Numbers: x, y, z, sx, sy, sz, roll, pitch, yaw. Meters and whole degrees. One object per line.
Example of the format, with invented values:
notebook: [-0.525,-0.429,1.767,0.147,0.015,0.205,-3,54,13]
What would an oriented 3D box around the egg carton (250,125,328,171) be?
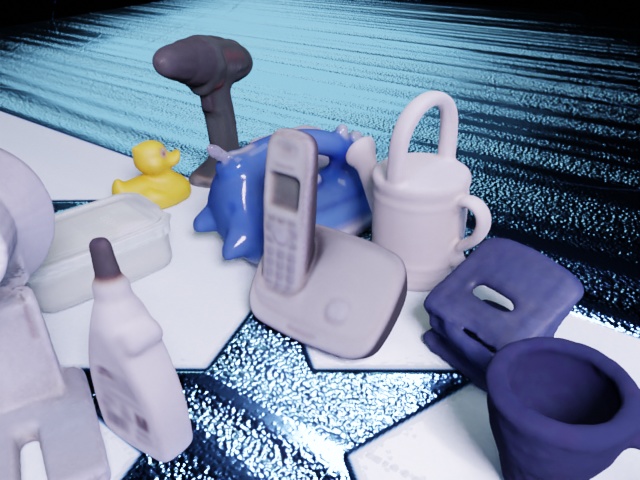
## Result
egg carton: [-0.032,-0.113,0.812,0.151,0.069,0.107,-25,37,-33]

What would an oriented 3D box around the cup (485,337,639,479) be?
cup: [0.162,0.128,0.368,0.117,0.095,0.092,12,33,22]

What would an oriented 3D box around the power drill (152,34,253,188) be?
power drill: [-0.152,-0.186,0.806,0.075,0.209,0.230,5,31,13]

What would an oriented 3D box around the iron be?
iron: [-0.017,-0.070,0.668,0.259,0.141,0.118,-21,35,-29]

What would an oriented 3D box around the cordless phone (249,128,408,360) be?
cordless phone: [0.005,0.002,0.502,0.147,0.185,0.094,17,36,30]

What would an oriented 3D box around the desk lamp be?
desk lamp: [-0.232,0.049,0.406,0.118,0.214,0.202,-18,34,-24]

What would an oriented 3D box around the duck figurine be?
duck figurine: [-0.230,-0.091,0.770,0.105,0.086,0.077,-18,34,-25]

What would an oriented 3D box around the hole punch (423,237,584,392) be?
hole punch: [0.151,0.062,0.484,0.101,0.091,0.108,-21,35,-29]

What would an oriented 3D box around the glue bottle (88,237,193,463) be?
glue bottle: [-0.133,0.074,0.398,0.077,0.173,0.037,18,36,31]

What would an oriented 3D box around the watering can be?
watering can: [0.095,-0.056,0.585,0.172,0.194,0.101,13,34,24]
